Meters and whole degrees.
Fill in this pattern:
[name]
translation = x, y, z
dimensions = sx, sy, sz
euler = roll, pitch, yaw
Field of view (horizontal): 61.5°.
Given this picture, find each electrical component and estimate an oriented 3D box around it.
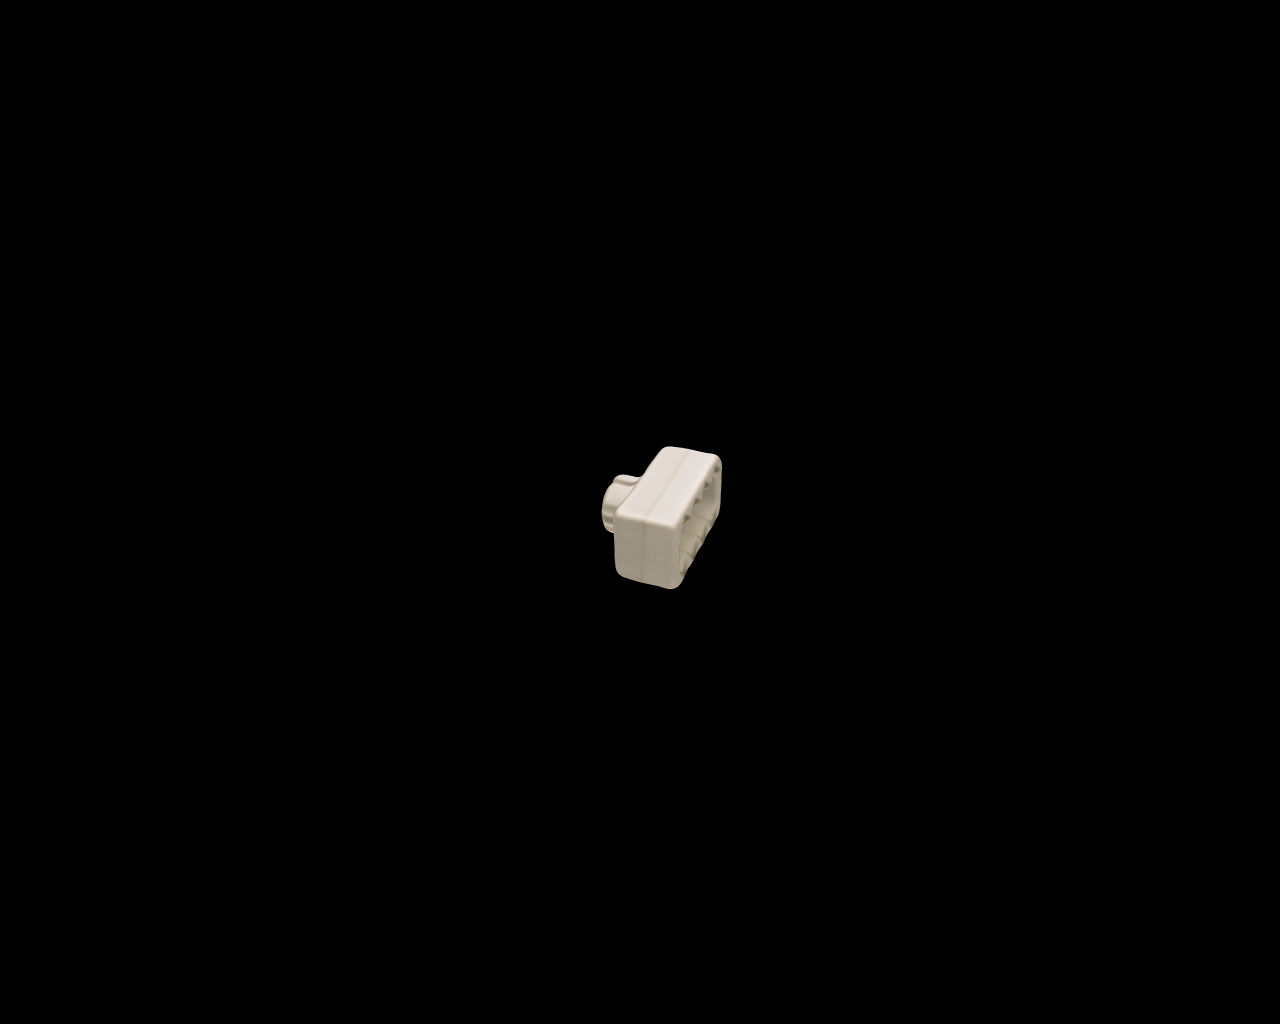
[electrical component]
translation = 0.001, -0.003, 0.650
dimensions = 0.076, 0.047, 0.083
euler = 13, 38, 18
